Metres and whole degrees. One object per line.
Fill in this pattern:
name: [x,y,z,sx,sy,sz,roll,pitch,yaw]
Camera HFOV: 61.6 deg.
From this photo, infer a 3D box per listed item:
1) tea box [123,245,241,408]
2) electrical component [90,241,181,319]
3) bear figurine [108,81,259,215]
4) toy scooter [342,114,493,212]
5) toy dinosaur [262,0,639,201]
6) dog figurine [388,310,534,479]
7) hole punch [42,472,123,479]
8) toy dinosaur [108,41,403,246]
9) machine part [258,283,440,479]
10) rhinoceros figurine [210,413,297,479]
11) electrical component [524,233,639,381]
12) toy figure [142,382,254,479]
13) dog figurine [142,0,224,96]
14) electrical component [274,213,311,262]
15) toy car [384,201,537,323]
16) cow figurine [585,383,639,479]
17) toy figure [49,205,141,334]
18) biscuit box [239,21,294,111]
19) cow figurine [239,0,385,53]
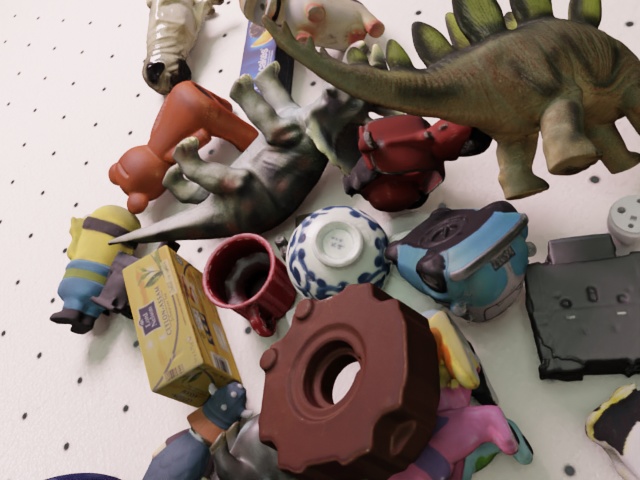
tea box: [-0.166,0.102,0.642,0.068,0.098,0.170,-31,55,3]
electrical component: [-0.238,0.046,0.715,0.048,0.074,0.119,17,76,28]
bear figurine: [-0.206,-0.126,0.784,0.120,0.132,0.195,44,104,35]
toy scooter: [0.080,-0.082,0.574,0.135,0.184,0.075,-5,72,-28]
toy dinosaur: [0.181,-0.140,0.483,0.471,0.105,0.198,-11,76,-30]
dog figurine: [0.066,0.189,0.496,0.219,0.108,0.192,-31,57,9]
hole punch: [-0.240,0.288,0.562,0.092,0.142,0.116,-45,70,-2]
toy dinosaur: [-0.072,-0.084,0.682,0.192,0.131,0.405,43,103,-3]
machine part: [0.020,0.122,0.467,0.179,0.056,0.179,-28,42,29]
rhinoceros figurine: [-0.060,0.233,0.528,0.112,0.073,0.190,38,77,12]
electrical component: [0.256,0.062,0.509,0.115,0.058,0.134,-9,62,17]
toy figure: [-0.134,0.222,0.590,0.154,0.064,0.058,-52,19,-14]
dog figurine: [-0.266,-0.346,0.926,0.190,0.121,0.172,-67,25,2]
electrical component: [-0.003,-0.002,0.658,0.102,0.045,0.078,-6,64,20]
toy car: [0.139,0.029,0.524,0.109,0.103,0.162,-36,11,-15]
cow figurine: [0.313,0.142,0.440,0.167,0.068,0.098,-34,51,2]
toy figure: [-0.305,0.037,0.746,0.089,0.082,0.180,1,60,11]
biscuit box: [-0.079,-0.275,0.821,0.059,0.062,0.203,-7,61,20]
cow figurine: [-0.019,-0.322,0.759,0.085,0.195,0.127,-65,34,38]
